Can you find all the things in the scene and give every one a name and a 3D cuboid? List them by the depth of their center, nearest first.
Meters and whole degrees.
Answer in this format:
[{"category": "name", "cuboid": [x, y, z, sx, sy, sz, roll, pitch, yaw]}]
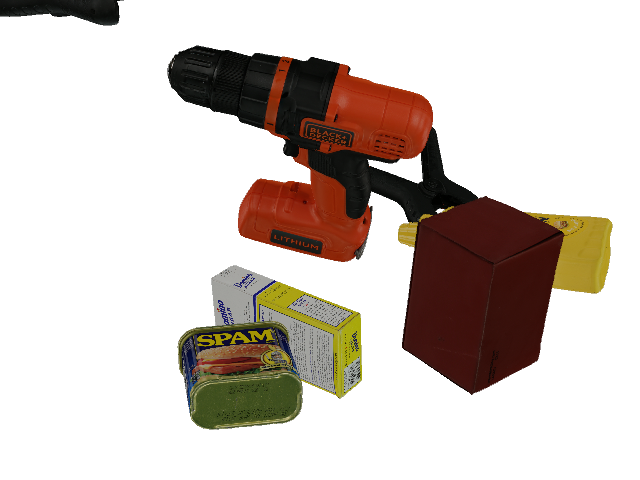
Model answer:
[{"category": "foam brick", "cuboid": [0.079, 0.026, 0.530, 0.052, 0.078, 0.051, -19, 38, -36]}, {"category": "power drill", "cuboid": [-0.021, -0.062, 0.787, 0.184, 0.057, 0.188, 15, -29, 3]}, {"category": "clamp", "cuboid": [-0.183, -0.191, 0.808, 0.172, 0.039, 0.120, 13, 24, 29]}, {"category": "can of meat", "cuboid": [-0.070, 0.118, 0.933, 0.102, 0.057, 0.084, -4, 27, -11]}, {"category": "mustard bottle", "cuboid": [0.165, 0.004, 0.978, 0.192, 0.058, 0.096, 6, 28, 19]}, {"category": "sugar box", "cuboid": [-0.038, 0.096, 1.159, 0.176, 0.093, 0.048, 22, 38, 34]}, {"category": "clamp", "cuboid": [0.114, -0.052, 1.231, 0.164, 0.036, 0.210, -15, 52, -27]}]
